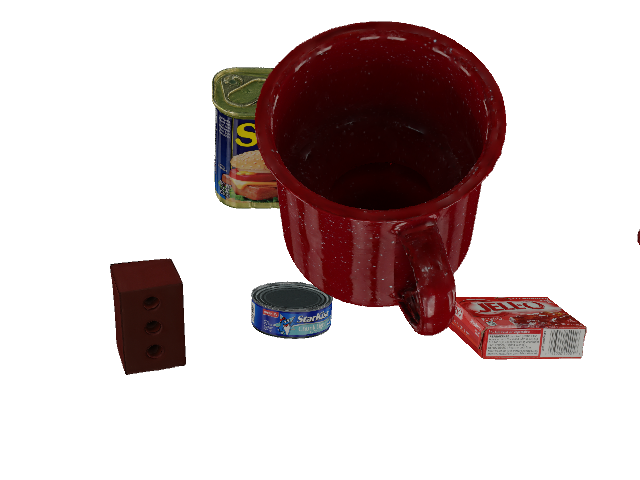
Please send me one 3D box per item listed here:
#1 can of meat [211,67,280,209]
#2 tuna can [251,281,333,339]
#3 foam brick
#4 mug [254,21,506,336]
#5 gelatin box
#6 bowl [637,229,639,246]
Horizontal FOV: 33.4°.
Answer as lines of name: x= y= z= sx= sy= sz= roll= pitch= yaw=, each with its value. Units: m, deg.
can of meat: x=-0.025 y=-0.070 z=0.747 sx=0.102 sy=0.084 sz=0.057 roll=0 pitch=41 yaw=-6
tuna can: x=-0.030 y=0.073 z=1.117 sx=0.086 sy=0.034 sz=0.086 roll=3 pitch=17 yaw=-1
foam brick: x=-0.142 y=0.061 z=0.879 sx=0.053 sy=0.078 sz=0.051 roll=-7 pitch=25 yaw=-16
mug: x=0.027 y=-0.016 z=0.421 sx=0.093 sy=0.117 sz=0.081 roll=-18 pitch=-30 yaw=-8
gelatin box: x=0.157 y=0.069 z=0.859 sx=0.089 sy=0.030 sz=0.073 roll=1 pitch=16 yaw=-14
bowl: x=0.421 y=0.026 z=1.146 sx=0.162 sy=0.055 sz=0.162 roll=-1 pitch=25 yaw=0
